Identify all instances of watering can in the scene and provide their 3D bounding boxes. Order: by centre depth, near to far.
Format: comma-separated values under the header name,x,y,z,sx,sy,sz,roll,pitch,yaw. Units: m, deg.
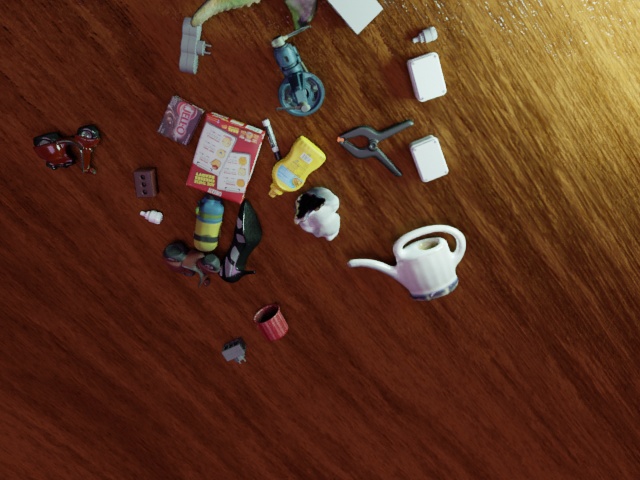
name,x,y,z,sx,sy,sz,roll,pitch,yaw
watering can,0.273,0.083,1.535,0.347,0.106,0.221,-20,110,6

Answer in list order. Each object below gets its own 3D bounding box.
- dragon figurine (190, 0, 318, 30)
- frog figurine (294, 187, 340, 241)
name,x,y,z,sx,sy,sz,roll,pitch,yaw
dragon figurine,-0.113,-0.631,1.289,0.240,0.124,0.406,37,107,-21
frog figurine,0.005,-0.075,1.498,0.137,0.125,0.157,-49,140,8
